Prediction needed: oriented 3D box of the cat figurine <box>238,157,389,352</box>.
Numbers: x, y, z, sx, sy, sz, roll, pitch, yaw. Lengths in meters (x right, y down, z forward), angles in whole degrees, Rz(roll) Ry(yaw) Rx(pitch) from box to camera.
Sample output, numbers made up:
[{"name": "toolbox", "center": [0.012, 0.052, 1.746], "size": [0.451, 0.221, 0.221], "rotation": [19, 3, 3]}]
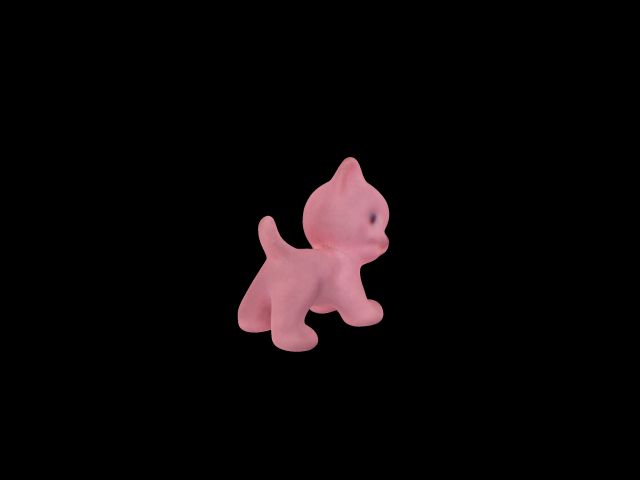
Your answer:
[{"name": "cat figurine", "center": [0.004, 0.001, 0.400], "size": [0.067, 0.118, 0.128], "rotation": [11, 17, 42]}]
